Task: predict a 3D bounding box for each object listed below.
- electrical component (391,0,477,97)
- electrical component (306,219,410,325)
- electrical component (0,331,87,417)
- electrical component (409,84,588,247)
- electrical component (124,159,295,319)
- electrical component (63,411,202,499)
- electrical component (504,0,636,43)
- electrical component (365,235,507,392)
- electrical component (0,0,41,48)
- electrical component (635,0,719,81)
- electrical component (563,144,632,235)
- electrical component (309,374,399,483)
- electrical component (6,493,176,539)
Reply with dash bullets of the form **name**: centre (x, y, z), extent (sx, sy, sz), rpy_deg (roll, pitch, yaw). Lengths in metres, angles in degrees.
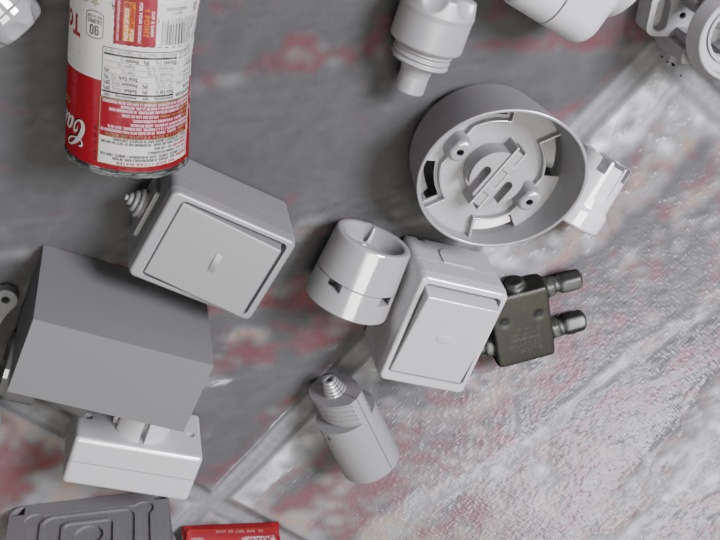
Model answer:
- **electrical component**: centre (0.037, -0.129, 0.608), extent (0.043, 0.043, 0.062), rpy_deg (10, 120, -18)
- **electrical component**: centre (0.000, 0.000, 0.673), extent (0.055, 0.055, 0.047), rpy_deg (16, 113, -21)
- **electrical component**: centre (-0.195, 0.065, 0.675), extent (0.055, 0.045, 0.045), rpy_deg (17, 116, -21)
- **electrical component**: centre (0.080, -0.061, 0.645), extent (0.099, 0.064, 0.099), rpy_deg (-5, 121, -9)
- **electrical component**: centre (-0.094, -0.020, 0.635), extent (0.096, 0.061, 0.061), rpy_deg (23, 113, -24)
- **electrical component**: centre (-0.144, 0.102, 0.707), extent (0.083, 0.047, 0.075), rpy_deg (14, 117, -19)
- **electrical component**: centre (0.126, -0.178, 0.591), extent (0.059, 0.053, 0.095), rpy_deg (24, 113, -24)
- **electrical component**: centre (0.046, 0.037, 0.700), extent (0.062, 0.061, 0.096), rpy_deg (12, 117, -19)
- **electrical component**: centre (-0.196, -0.146, 0.553), extent (0.035, 0.035, 0.061), rpy_deg (-36, 119, 10)
- **electrical component**: centre (0.210, -0.144, 0.627), extent (0.078, 0.057, 0.058), rpy_deg (-1, 121, -11)
- **electrical component**: centre (0.145, -0.051, 0.681), extent (0.040, 0.040, 0.046), rpy_deg (23, 107, -24)
- **electrical component**: centre (-0.007, 0.104, 0.740), extent (0.043, 0.043, 0.081), rpy_deg (-23, 123, 2)
- **electrical component**: centre (-0.184, 0.203, 0.742), extent (0.113, 0.078, 0.057), rpy_deg (-5, 118, -9)
